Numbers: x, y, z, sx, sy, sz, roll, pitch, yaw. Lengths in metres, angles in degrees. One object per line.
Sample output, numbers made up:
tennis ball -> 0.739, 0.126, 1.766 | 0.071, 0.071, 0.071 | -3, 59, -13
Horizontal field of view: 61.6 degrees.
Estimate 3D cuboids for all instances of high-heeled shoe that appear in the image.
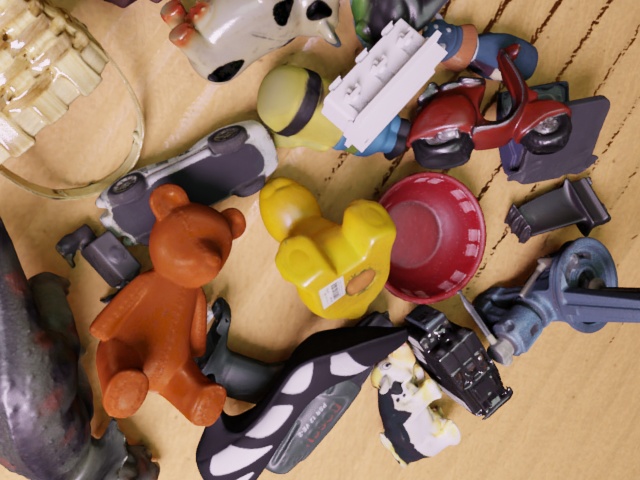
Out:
high-heeled shoe -> -0.012, 0.182, 0.566 | 0.249, 0.086, 0.145 | -13, 98, -6

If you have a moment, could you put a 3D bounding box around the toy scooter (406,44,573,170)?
toy scooter -> 0.189, -0.157, 0.624 | 0.184, 0.075, 0.135 | -6, 78, 14

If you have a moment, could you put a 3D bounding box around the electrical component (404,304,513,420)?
electrical component -> 0.161, 0.143, 0.669 | 0.058, 0.115, 0.134 | -39, 107, -11

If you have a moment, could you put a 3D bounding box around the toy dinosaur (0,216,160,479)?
toy dinosaur -> -0.255, 0.135, 0.477 | 0.131, 0.192, 0.404 | -26, 136, -23

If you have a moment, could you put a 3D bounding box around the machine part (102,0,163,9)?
machine part -> -0.192, -0.311, 0.501 | 0.179, 0.056, 0.179 | 7, 133, 8

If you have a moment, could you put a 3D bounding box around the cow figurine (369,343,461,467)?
cow figurine -> 0.104, 0.204, 0.687 | 0.098, 0.068, 0.167 | -30, 102, -5

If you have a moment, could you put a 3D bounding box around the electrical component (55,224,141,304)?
electrical component -> -0.229, 0.030, 0.572 | 0.045, 0.078, 0.102 | -45, 110, -29

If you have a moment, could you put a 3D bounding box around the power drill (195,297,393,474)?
power drill -> -0.045, 0.146, 0.636 | 0.207, 0.086, 0.232 | 31, 89, -24

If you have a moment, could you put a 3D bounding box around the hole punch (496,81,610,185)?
hole punch -> 0.292, -0.142, 0.702 | 0.142, 0.092, 0.115 | -15, 130, -17

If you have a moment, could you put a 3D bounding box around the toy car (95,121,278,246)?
toy car -> -0.141, -0.061, 0.583 | 0.202, 0.056, 0.073 | -28, 126, -7

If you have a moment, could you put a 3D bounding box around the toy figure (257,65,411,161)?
toy figure -> 0.018, -0.144, 0.610 | 0.180, 0.089, 0.082 | 14, 62, -13

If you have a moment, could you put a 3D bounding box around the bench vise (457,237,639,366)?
bench vise -> 0.313, 0.074, 0.651 | 0.224, 0.241, 0.128 | -27, 101, -29

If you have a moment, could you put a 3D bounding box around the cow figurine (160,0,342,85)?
cow figurine -> -0.055, -0.237, 0.574 | 0.195, 0.086, 0.127 | -33, 148, 3

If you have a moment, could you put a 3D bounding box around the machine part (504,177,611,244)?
machine part -> 0.322, -0.037, 0.727 | 0.139, 0.039, 0.084 | -15, 77, -10

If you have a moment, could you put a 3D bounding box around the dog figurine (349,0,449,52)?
dog figurine -> 0.066, -0.342, 0.598 | 0.191, 0.108, 0.219 | -44, 101, -5

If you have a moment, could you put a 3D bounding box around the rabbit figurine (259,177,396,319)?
rabbit figurine -> -0.001, -0.002, 0.599 | 0.122, 0.173, 0.162 | -40, 149, -8

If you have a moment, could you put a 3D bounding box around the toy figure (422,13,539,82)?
toy figure -> 0.194, -0.233, 0.669 | 0.154, 0.064, 0.057 | 9, 131, -12

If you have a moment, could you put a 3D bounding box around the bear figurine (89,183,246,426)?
bear figurine -> -0.130, 0.055, 0.510 | 0.120, 0.132, 0.195 | 27, 90, -40
